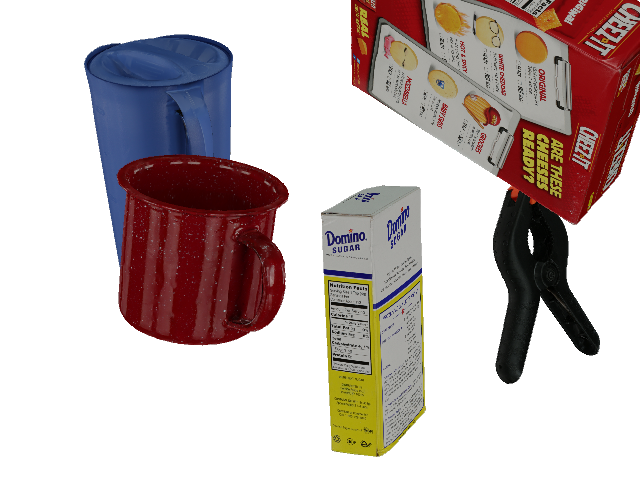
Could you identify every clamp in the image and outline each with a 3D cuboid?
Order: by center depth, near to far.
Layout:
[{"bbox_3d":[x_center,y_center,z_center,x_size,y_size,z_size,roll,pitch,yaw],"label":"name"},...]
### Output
[{"bbox_3d":[0.182,0.039,0.926,0.120,0.171,0.039,-23,7,-40],"label":"clamp"}]

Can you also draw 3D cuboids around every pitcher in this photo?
[{"bbox_3d":[-0.141,-0.060,1.009,0.145,0.243,0.149,9,31,15],"label":"pitcher"}]

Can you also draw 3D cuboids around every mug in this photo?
[{"bbox_3d":[-0.060,0.010,0.584,0.093,0.081,0.117,-13,30,-43],"label":"mug"}]

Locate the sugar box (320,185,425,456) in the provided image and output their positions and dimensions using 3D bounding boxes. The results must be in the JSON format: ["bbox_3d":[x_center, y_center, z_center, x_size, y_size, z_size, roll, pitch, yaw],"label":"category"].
[{"bbox_3d":[0.039,0.055,0.762,0.048,0.176,0.093,2,15,26],"label":"sugar box"}]

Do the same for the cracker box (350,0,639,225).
[{"bbox_3d":[0.121,-0.131,0.750,0.214,0.072,0.164,35,-26,23],"label":"cracker box"}]
